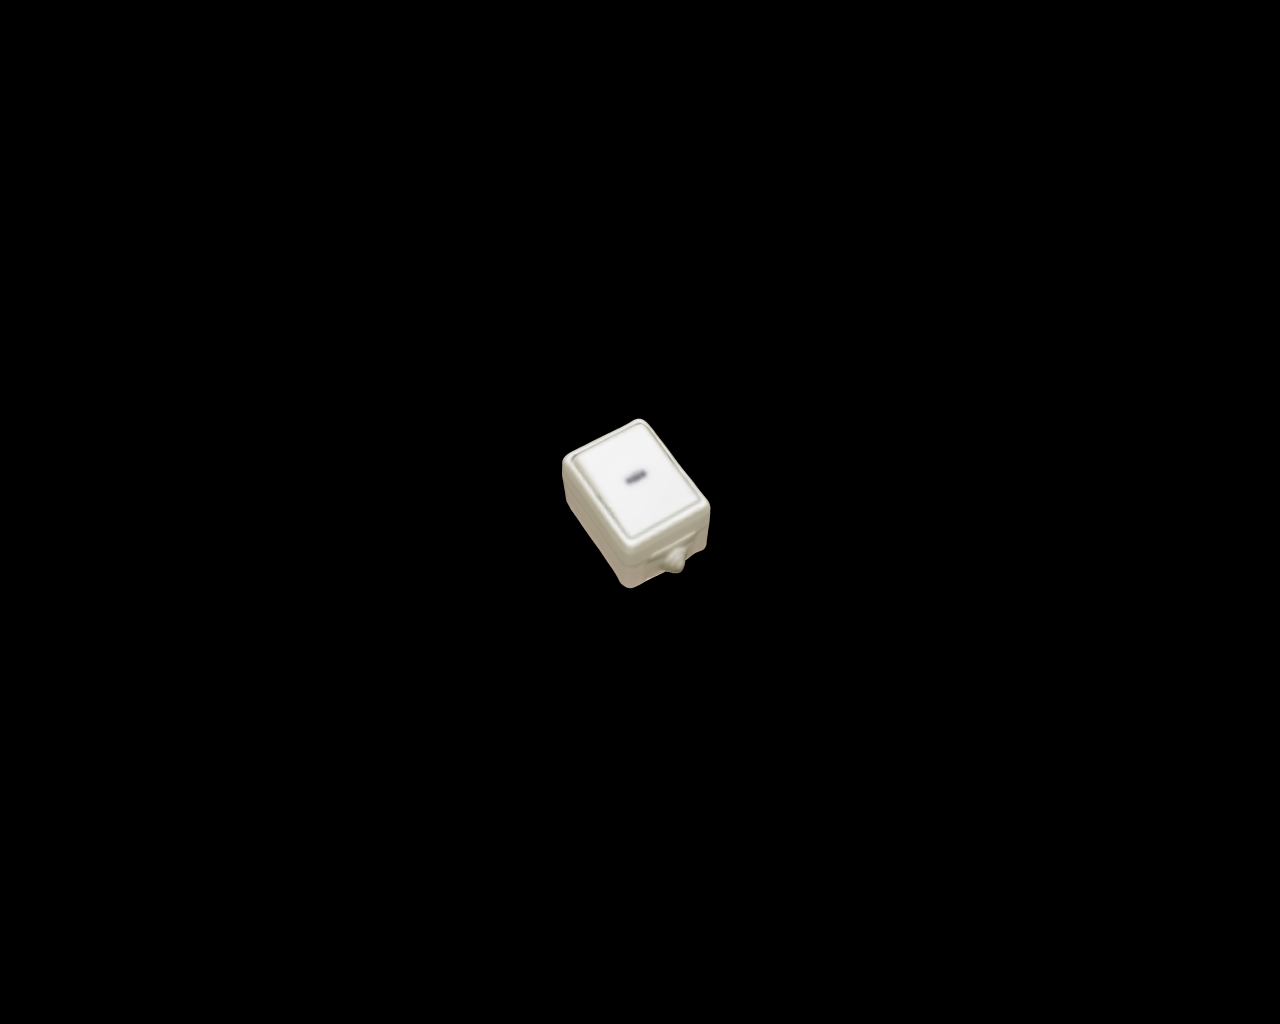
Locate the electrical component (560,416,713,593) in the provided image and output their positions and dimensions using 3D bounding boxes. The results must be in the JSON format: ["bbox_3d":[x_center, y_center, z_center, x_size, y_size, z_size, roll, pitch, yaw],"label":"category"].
[{"bbox_3d":[0.001,-0.003,0.650,0.062,0.096,0.061,-28,-28,-16],"label":"electrical component"}]
